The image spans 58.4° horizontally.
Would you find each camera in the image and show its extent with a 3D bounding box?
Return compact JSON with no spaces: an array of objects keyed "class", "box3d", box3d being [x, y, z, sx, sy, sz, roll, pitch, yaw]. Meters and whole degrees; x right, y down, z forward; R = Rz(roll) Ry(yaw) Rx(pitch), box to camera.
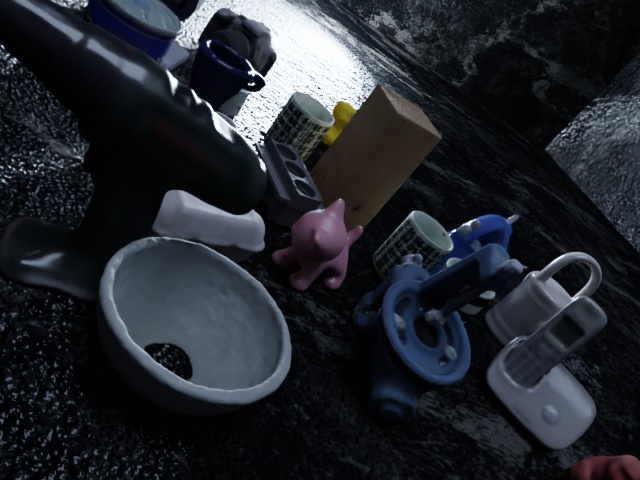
[{"class":"camera","box3d":[-0.162,-0.375,1.075,0.143,0.100,0.137,43,26,6]}]

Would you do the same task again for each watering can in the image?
[{"class":"watering can","box3d":[0.375,0.103,0.931,0.101,0.194,0.172,21,32,-33]}]

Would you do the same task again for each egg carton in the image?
[{"class":"egg carton","box3d":[-0.132,-0.029,0.614,0.151,0.069,0.107,10,39,-45]}]

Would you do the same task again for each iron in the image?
[{"class":"iron","box3d":[0.254,0.007,0.981,0.259,0.141,0.118,-4,49,-54]}]

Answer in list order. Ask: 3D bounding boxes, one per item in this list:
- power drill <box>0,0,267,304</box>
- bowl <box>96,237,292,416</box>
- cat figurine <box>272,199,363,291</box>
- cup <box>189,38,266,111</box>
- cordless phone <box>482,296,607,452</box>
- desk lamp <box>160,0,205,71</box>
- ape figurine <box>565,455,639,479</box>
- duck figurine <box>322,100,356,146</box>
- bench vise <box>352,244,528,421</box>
[{"class":"power drill","box3d":[-0.168,-0.052,0.447,0.230,0.208,0.075,22,31,-32]},{"class":"bowl","box3d":[-0.110,0.080,0.469,0.168,0.074,0.167,31,28,-18]},{"class":"cat figurine","box3d":[0.006,0.002,0.692,0.128,0.117,0.067,-1,47,-53]},{"class":"cup","box3d":[-0.152,-0.241,0.887,0.118,0.095,0.091,20,32,-34]},{"class":"cordless phone","box3d":[0.328,0.176,0.767,0.147,0.185,0.094,46,27,13]},{"class":"desk lamp","box3d":[-0.225,-0.358,0.841,0.118,0.213,0.203,34,27,-12]},{"class":"ape figurine","box3d":[0.361,0.302,0.721,0.077,0.092,0.076,48,27,15]},{"class":"duck figurine","box3d":[0.030,-0.237,1.128,0.105,0.086,0.077,32,28,-17]},{"class":"bench vise","box3d":[0.116,0.061,0.630,0.122,0.219,0.207,22,31,-31]}]
